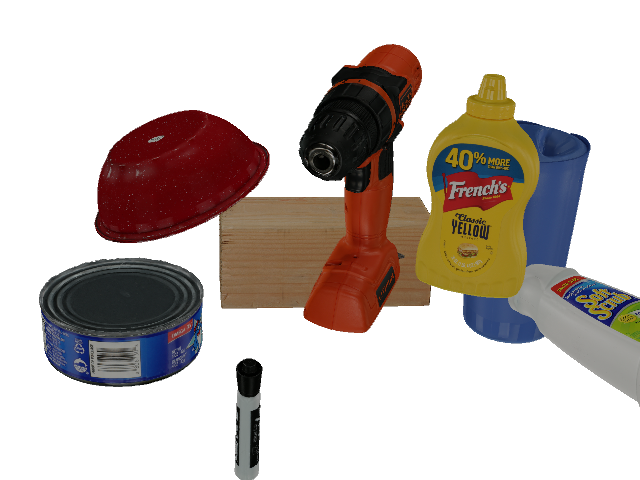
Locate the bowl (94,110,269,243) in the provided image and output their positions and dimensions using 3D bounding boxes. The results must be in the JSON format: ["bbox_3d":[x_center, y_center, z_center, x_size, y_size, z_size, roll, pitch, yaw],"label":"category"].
[{"bbox_3d":[-0.127,-0.064,0.902,0.162,0.055,0.162,-17,28,10],"label":"bowl"}]

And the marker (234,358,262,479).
[{"bbox_3d":[-0.054,0.133,0.791,0.020,0.121,0.020,3,39,-2],"label":"marker"}]

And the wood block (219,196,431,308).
[{"bbox_3d":[0.002,0.011,1.066,0.206,0.091,0.090,0,20,-6],"label":"wood block"}]

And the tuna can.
[{"bbox_3d":[-0.105,0.042,0.569,0.086,0.034,0.086,2,25,-1],"label":"tuna can"}]

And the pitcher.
[{"bbox_3d":[0.220,-0.005,1.220,0.149,0.243,0.145,-1,25,-6],"label":"pitcher"}]

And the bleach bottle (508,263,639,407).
[{"bbox_3d":[0.260,0.079,1.036,0.102,0.068,0.251,-17,26,-27],"label":"bleach bottle"}]

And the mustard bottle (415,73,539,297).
[{"bbox_3d":[0.140,-0.049,0.929,0.096,0.192,0.058,11,21,18],"label":"mustard bottle"}]

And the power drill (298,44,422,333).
[{"bbox_3d":[0.026,-0.031,0.762,0.057,0.188,0.184,14,31,15],"label":"power drill"}]
